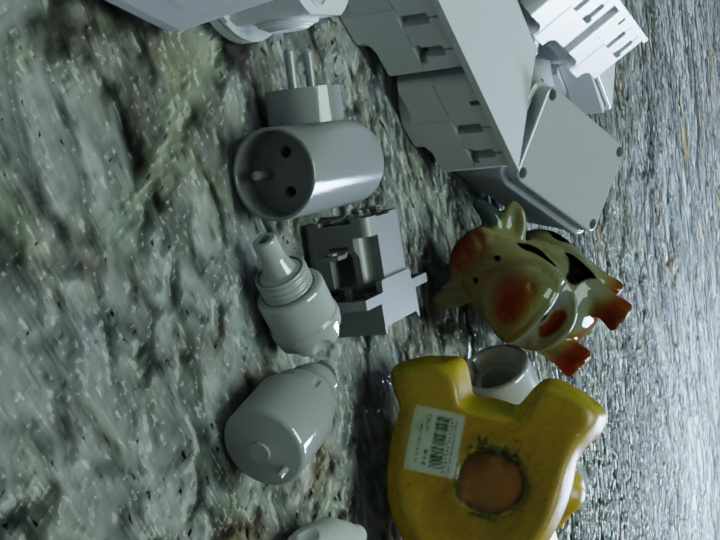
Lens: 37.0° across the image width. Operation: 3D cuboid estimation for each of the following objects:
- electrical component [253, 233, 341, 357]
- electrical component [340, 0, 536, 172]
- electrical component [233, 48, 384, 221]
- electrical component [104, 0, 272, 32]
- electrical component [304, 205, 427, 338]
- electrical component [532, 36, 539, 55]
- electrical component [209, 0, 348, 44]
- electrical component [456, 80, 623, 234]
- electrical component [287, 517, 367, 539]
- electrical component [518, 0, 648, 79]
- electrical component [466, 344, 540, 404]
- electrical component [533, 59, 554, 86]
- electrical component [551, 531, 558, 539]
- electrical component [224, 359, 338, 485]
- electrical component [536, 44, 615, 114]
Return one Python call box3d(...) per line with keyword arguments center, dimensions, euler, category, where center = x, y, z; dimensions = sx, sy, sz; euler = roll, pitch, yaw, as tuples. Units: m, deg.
box3d(center=(-0.033, 0.010, 0.508), dimensions=(0.061, 0.035, 0.035), euler=(65, 33, -32), category="electrical component")
box3d(center=(0.049, -0.157, 0.667), dimensions=(0.186, 0.060, 0.105), euler=(53, 41, -49), category="electrical component")
box3d(center=(-0.026, -0.067, 0.519), dimensions=(0.077, 0.044, 0.079), euler=(-21, 106, -63), category="electrical component")
box3d(center=(-0.076, -0.148, 0.414), dimensions=(0.062, 0.061, 0.096), euler=(13, 68, -63), category="electrical component")
box3d(center=(0.000, 0.000, 0.569), dimensions=(0.081, 0.042, 0.063), euler=(-22, 105, -64), category="electrical component")
box3d(center=(0.107, -0.148, 0.806), dimensions=(0.048, 0.048, 0.062), euler=(14, 83, -63), category="electrical component")
box3d(center=(-0.042, -0.146, 0.488), dimensions=(0.080, 0.051, 0.080), euler=(13, 76, -63), category="electrical component")
box3d(center=(0.132, -0.081, 0.781), dimensions=(0.113, 0.057, 0.078), euler=(28, 81, -43), category="electrical component")
box3d(center=(-0.014, 0.139, 0.533), dimensions=(0.061, 0.035, 0.035), euler=(-6, 92, -66), category="electrical component")
box3d(center=(0.143, -0.217, 0.811), dimensions=(0.105, 0.060, 0.186), euler=(57, 19, 19), category="electrical component")
box3d(center=(0.100, 0.085, 0.754), dimensions=(0.047, 0.055, 0.055), euler=(66, 33, -31), category="electrical component")
box3d(center=(0.139, -0.126, 0.867), dimensions=(0.079, 0.043, 0.077), euler=(-6, 92, -64), category="electrical component")
box3d(center=(0.103, 0.193, 0.754), dimensions=(0.075, 0.047, 0.083), euler=(-58, 137, -51), category="electrical component")
box3d(center=(-0.031, 0.065, 0.499), dimensions=(0.078, 0.040, 0.040), euler=(-48, 129, -56), category="electrical component")
box3d(center=(0.182, -0.181, 0.940), dimensions=(0.096, 0.062, 0.061), euler=(49, 45, -52), category="electrical component")
